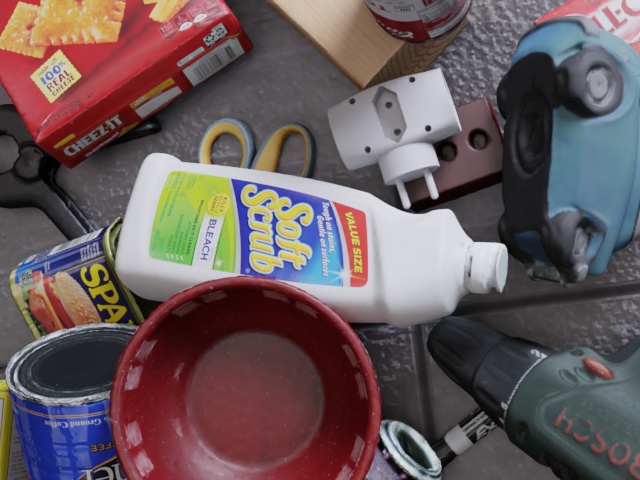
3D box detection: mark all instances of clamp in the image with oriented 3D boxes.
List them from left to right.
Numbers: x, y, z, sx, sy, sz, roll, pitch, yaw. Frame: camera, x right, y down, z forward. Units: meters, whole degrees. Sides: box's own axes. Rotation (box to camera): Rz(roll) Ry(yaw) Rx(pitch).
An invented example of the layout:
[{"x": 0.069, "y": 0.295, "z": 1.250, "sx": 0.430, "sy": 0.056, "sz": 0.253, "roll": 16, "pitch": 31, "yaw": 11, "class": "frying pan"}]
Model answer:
[{"x": -0.210, "y": -0.046, "z": 0.805, "sx": 0.171, "sy": 0.039, "sz": 0.120, "roll": 8, "pitch": 83, "yaw": 11, "class": "clamp"}]

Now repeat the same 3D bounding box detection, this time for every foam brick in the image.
[{"x": 0.089, "y": -0.057, "z": 0.728, "sx": 0.078, "sy": 0.051, "sz": 0.053, "roll": -21, "pitch": 81, "yaw": 11, "class": "foam brick"}]

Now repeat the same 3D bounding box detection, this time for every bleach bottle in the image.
[{"x": -0.005, "y": 0.001, "z": 0.685, "sx": 0.251, "sy": 0.068, "sz": 0.102, "roll": 4, "pitch": 68, "yaw": 23, "class": "bleach bottle"}]

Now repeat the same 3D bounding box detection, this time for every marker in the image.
[{"x": 0.114, "y": 0.121, "z": 0.726, "sx": 0.121, "sy": 0.020, "sz": 0.020, "roll": -40, "pitch": 78, "yaw": 7, "class": "marker"}]

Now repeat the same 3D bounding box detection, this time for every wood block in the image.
[{"x": -0.004, "y": -0.197, "z": 0.742, "sx": 0.206, "sy": 0.090, "sz": 0.091, "roll": 44, "pitch": 96, "yaw": 12, "class": "wood block"}]

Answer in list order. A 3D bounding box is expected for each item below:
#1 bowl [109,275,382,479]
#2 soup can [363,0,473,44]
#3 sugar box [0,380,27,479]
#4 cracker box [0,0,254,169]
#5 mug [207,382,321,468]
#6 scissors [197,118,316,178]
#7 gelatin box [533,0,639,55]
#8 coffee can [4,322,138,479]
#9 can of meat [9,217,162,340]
[{"x": -0.043, "y": 0.101, "z": 0.652, "sx": 0.162, "sy": 0.055, "sz": 0.162, "roll": 0, "pitch": 90, "yaw": 4, "class": "bowl"}, {"x": 0.053, "y": -0.160, "z": 0.626, "sx": 0.068, "sy": 0.102, "sz": 0.068, "roll": -1, "pitch": 87, "yaw": 13, "class": "soup can"}, {"x": -0.225, "y": 0.190, "z": 0.761, "sx": 0.048, "sy": 0.093, "sz": 0.176, "roll": 6, "pitch": 86, "yaw": 14, "class": "sugar box"}, {"x": -0.174, "y": -0.186, "z": 0.773, "sx": 0.164, "sy": 0.072, "sz": 0.214, "roll": -33, "pitch": 74, "yaw": 1, "class": "cracker box"}, {"x": -0.027, "y": 0.128, "z": 0.717, "sx": 0.081, "sy": 0.093, "sz": 0.117, "roll": 45, "pitch": 122, "yaw": 7, "class": "mug"}, {"x": -0.074, "y": -0.003, "z": 0.781, "sx": 0.096, "sy": 0.016, "sz": 0.202, "roll": 31, "pitch": 93, "yaw": 15, "class": "scissors"}, {"x": 0.200, "y": -0.137, "z": 0.720, "sx": 0.089, "sy": 0.030, "sz": 0.073, "roll": -30, "pitch": 80, "yaw": 9, "class": "gelatin box"}, {"x": -0.146, "y": 0.141, "z": 0.714, "sx": 0.103, "sy": 0.102, "sz": 0.140, "roll": 1, "pitch": 114, "yaw": 13, "class": "coffee can"}, {"x": -0.161, "y": 0.046, "z": 0.764, "sx": 0.084, "sy": 0.057, "sz": 0.102, "roll": -20, "pitch": 107, "yaw": 13, "class": "can of meat"}]
